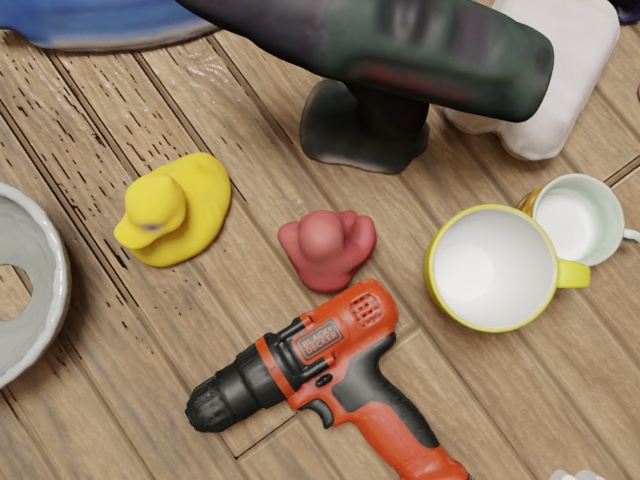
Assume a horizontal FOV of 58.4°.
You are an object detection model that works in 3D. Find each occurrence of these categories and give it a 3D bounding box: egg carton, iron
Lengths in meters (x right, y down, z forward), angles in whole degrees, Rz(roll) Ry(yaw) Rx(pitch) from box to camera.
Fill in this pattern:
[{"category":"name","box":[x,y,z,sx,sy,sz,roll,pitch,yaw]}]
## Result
[{"category":"egg carton","box":[0.173,-0.143,0.471,0.107,0.069,0.150,28,83,5]},{"category":"iron","box":[-0.159,-0.236,0.452,0.258,0.141,0.119,-3,82,0]}]

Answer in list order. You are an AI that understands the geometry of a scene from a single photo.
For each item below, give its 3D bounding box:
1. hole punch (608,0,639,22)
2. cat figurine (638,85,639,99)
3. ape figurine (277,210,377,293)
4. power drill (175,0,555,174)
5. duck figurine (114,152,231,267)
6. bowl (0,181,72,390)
[{"category":"hole punch","box":[0.258,-0.257,0.475,0.108,0.091,0.101,36,84,6]},{"category":"cat figurine","box":[0.327,-0.102,0.439,0.067,0.118,0.128,-28,82,-3]},{"category":"ape figurine","box":[0.004,0.002,0.442,0.077,0.092,0.076,16,82,3]},{"category":"power drill","box":[0.028,-0.114,0.399,0.229,0.208,0.076,10,82,2]},{"category":"duck figurine","box":[-0.119,-0.029,0.451,0.077,0.086,0.104,40,84,6]},{"category":"bowl","box":[-0.266,0.038,0.449,0.167,0.075,0.167,0,82,1]}]
